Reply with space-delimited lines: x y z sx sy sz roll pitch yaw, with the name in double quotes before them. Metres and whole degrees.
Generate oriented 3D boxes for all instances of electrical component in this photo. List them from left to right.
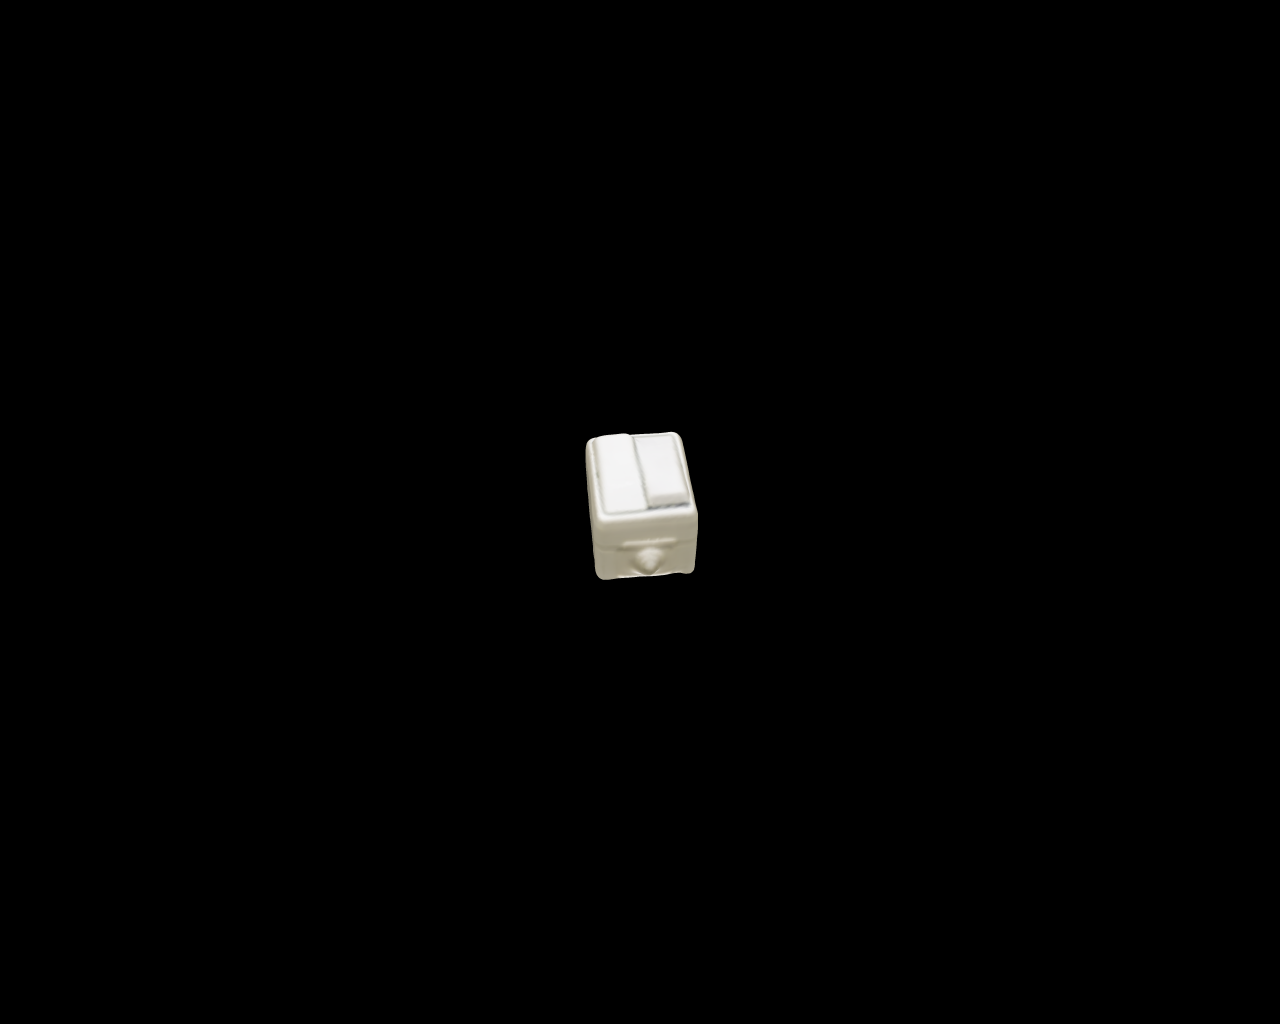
"electrical component" 0.001 -0.003 0.650 0.062 0.061 0.096 -4 44 -4
